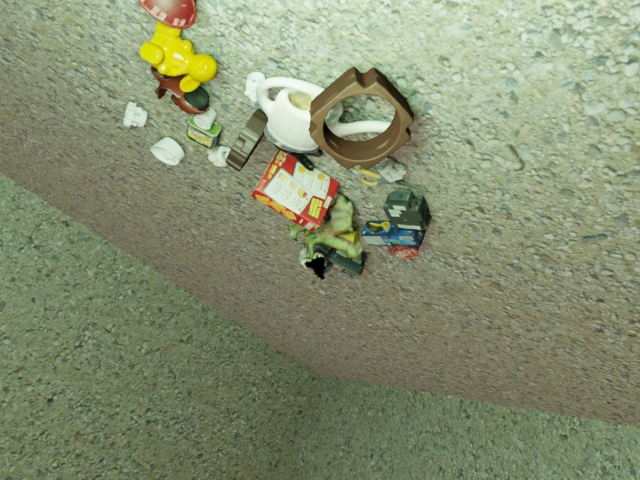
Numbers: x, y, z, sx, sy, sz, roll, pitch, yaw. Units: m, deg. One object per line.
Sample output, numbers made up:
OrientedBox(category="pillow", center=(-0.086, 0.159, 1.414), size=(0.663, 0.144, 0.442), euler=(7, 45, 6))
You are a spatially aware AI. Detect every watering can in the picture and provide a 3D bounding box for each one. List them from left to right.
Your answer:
OrientedBox(category="watering can", center=(-0.001, -0.288, 1.275), size=(0.347, 0.106, 0.220), euler=(21, 154, -11))

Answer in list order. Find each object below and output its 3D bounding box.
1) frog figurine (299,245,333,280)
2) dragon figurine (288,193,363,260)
OrientedBox(category="frog figurine", center=(-0.017, 0.072, 2.025), size=(0.137, 0.121, 0.161), euler=(20, -168, -10))
OrientedBox(category="dragon figurine", center=(0.005, -0.084, 1.677), size=(0.240, 0.125, 0.406), euler=(-24, 110, 29))
